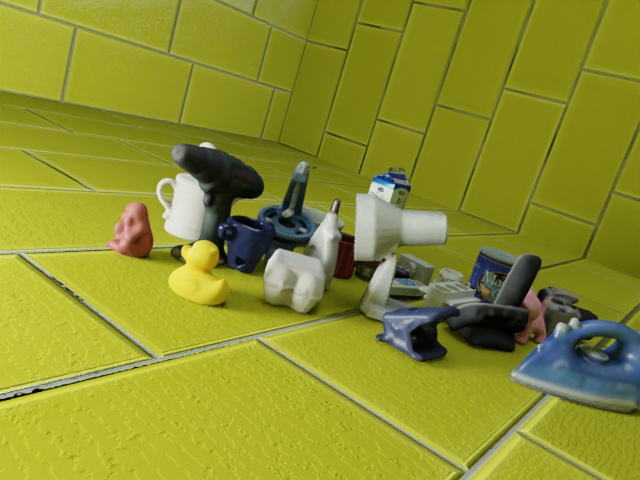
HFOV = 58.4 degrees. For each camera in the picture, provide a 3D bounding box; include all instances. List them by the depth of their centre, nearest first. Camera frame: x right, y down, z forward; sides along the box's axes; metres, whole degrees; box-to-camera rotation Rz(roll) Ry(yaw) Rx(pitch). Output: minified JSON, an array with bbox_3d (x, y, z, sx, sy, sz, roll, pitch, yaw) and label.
[{"bbox_3d":[0.542,0.169,1.254,0.137,0.101,0.143,17,13,0],"label":"camera"}]

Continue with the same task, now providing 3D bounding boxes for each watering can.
[{"bbox_3d":[-0.239,-0.103,1.169,0.100,0.194,0.173,26,16,34],"label":"watering can"}]

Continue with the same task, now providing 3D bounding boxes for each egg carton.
[{"bbox_3d":[-0.044,0.069,0.989,0.107,0.069,0.150,16,13,-5],"label":"egg carton"}]

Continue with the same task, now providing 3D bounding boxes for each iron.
[{"bbox_3d":[0.449,0.191,0.956,0.259,0.141,0.118,13,14,-19],"label":"iron"}]

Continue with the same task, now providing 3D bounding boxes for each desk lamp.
[{"bbox_3d":[0.134,0.035,1.036,0.203,0.213,0.118,17,13,-1],"label":"desk lamp"}]

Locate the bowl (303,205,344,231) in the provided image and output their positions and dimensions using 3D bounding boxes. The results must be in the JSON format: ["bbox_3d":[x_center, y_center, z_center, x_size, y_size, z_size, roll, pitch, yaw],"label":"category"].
[{"bbox_3d":[-0.028,-0.030,1.407,0.167,0.075,0.167,16,13,-4],"label":"bowl"}]

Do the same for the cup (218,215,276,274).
[{"bbox_3d":[-0.144,0.012,1.040,0.091,0.095,0.118,27,16,37],"label":"cup"}]

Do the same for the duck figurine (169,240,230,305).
[{"bbox_3d":[-0.178,0.045,0.878,0.104,0.086,0.078,24,15,28],"label":"duck figurine"}]

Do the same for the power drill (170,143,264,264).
[{"bbox_3d":[-0.195,-0.062,1.028,0.075,0.208,0.230,24,15,27],"label":"power drill"}]

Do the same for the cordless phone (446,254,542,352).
[{"bbox_3d":[0.329,0.104,1.066,0.148,0.185,0.094,9,15,-30],"label":"cordless phone"}]

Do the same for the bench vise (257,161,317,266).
[{"bbox_3d":[-0.071,-0.062,1.160,0.122,0.220,0.207,12,14,-23],"label":"bench vise"}]

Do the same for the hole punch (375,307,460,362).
[{"bbox_3d":[0.158,0.135,0.927,0.100,0.091,0.109,26,16,35],"label":"hole punch"}]

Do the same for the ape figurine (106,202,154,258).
[{"bbox_3d":[-0.314,-0.020,0.961,0.076,0.092,0.077,14,13,-14],"label":"ape figurine"}]

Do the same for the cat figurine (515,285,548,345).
[{"bbox_3d":[0.420,0.146,1.156,0.128,0.118,0.067,6,17,-40],"label":"cat figurine"}]

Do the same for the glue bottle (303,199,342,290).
[{"bbox_3d":[0.010,0.004,1.095,0.037,0.173,0.077,5,18,-42],"label":"glue bottle"}]
